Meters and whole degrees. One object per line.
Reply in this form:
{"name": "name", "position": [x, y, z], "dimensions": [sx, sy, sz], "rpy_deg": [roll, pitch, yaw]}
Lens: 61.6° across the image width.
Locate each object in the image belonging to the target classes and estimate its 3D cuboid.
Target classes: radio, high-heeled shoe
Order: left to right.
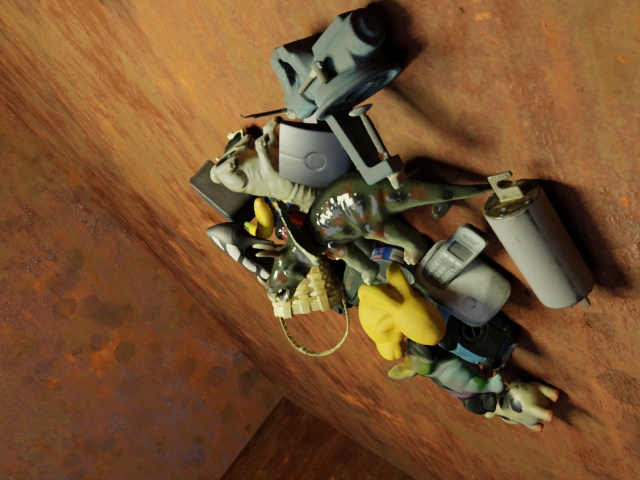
{"name": "radio", "position": [-0.216, -0.098, 1.234], "dimensions": [0.131, 0.073, 0.229], "rpy_deg": [41, 173, 2]}
{"name": "high-heeled shoe", "position": [-0.166, 0.038, 1.189], "dimensions": [0.145, 0.086, 0.248], "rpy_deg": [8, 151, 2]}

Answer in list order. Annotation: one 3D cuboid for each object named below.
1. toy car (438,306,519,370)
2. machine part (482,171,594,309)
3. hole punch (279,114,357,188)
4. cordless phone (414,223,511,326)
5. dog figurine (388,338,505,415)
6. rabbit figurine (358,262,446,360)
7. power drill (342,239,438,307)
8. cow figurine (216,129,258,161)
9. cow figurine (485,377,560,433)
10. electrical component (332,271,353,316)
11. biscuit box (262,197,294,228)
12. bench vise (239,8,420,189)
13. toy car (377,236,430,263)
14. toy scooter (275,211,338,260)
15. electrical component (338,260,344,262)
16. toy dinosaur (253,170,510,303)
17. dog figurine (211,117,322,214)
{"name": "toy car", "position": [0.277, 0.163, 0.993], "dimensions": [0.162, 0.109, 0.103], "rpy_deg": [29, -179, -3]}
{"name": "machine part", "position": [0.284, 0.007, 0.697], "dimensions": [0.243, 0.079, 0.079], "rpy_deg": [49, 157, -23]}
{"name": "hole punch", "position": [-0.002, -0.140, 0.835], "dimensions": [0.116, 0.092, 0.142], "rpy_deg": [28, 136, 23]}
{"name": "cordless phone", "position": [0.242, 0.046, 0.838], "dimensions": [0.147, 0.089, 0.184], "rpy_deg": [37, 154, 8]}
{"name": "dog figurine", "position": [0.249, 0.265, 1.085], "dimensions": [0.219, 0.108, 0.191], "rpy_deg": [6, 137, 10]}
{"name": "rabbit figurine", "position": [0.143, 0.117, 0.898], "dimensions": [0.162, 0.122, 0.173], "rpy_deg": [59, 164, -16]}
{"name": "power drill", "position": [0.140, 0.091, 1.075], "dimensions": [0.207, 0.086, 0.232], "rpy_deg": [32, 144, 5]}
{"name": "cow figurine", "position": [-0.164, -0.170, 1.088], "dimensions": [0.098, 0.068, 0.167], "rpy_deg": [48, 157, -20]}
{"name": "cow figurine", "position": [0.410, 0.341, 1.120], "dimensions": [0.127, 0.085, 0.194], "rpy_deg": [25, 156, 20]}
{"name": "electrical component", "position": [0.026, 0.122, 1.354], "dimensions": [0.115, 0.058, 0.134], "rpy_deg": [27, 155, 25]}
{"name": "biscuit box", "position": [-0.081, -0.090, 1.119], "dimensions": [0.063, 0.059, 0.202], "rpy_deg": [41, 158, -3]}
{"name": "bench vise", "position": [0.032, -0.165, 0.694], "dimensions": [0.224, 0.129, 0.240], "rpy_deg": [-29, 91, 47]}
{"name": "toy car", "position": [0.107, -0.029, 0.942], "dimensions": [0.202, 0.053, 0.089], "rpy_deg": [43, 152, -16]}
{"name": "toy scooter", "position": [-0.002, -0.003, 1.103], "dimensions": [0.135, 0.075, 0.183], "rpy_deg": [24, -178, 25]}
{"name": "electrical component", "position": [0.070, 0.039, 1.172], "dimensions": [0.094, 0.021, 0.063], "rpy_deg": [19, 149, 42]}
{"name": "toy dinosaur", "position": [0.059, -0.040, 0.808], "dimensions": [0.192, 0.131, 0.405], "rpy_deg": [31, 133, -25]}
{"name": "dog figurine", "position": [-0.083, -0.098, 0.977], "dimensions": [0.172, 0.121, 0.190], "rpy_deg": [-21, 119, 34]}
